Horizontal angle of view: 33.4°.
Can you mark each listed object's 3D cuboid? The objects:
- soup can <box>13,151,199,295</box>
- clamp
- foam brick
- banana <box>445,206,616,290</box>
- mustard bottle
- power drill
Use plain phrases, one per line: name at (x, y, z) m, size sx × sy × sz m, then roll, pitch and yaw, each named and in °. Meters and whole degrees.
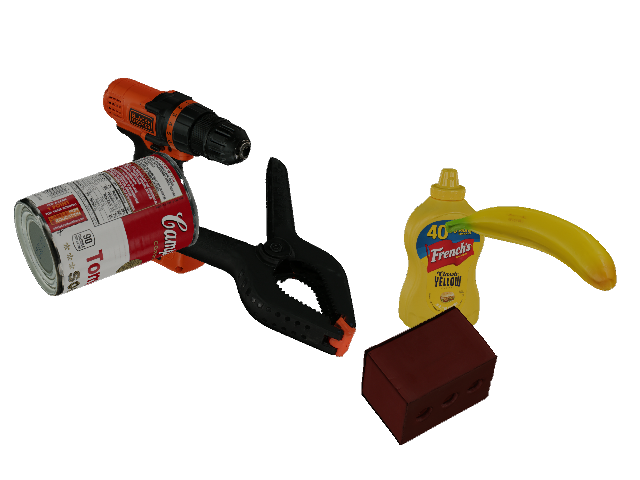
soup can at (-0.141, -0.012, 0.703) m, size 0.102 × 0.068 × 0.069 m, roll -22°, pitch 11°, yaw -29°
clamp at (-0.052, 0.018, 0.888) m, size 0.164 × 0.036 × 0.210 m, roll -17°, pitch 54°, yaw -31°
foam brick at (0.074, 0.092, 0.731) m, size 0.078 × 0.053 × 0.051 m, roll -25°, pitch 52°, yaw -22°
banana at (0.214, 0.003, 1.025) m, size 0.069 × 0.037 × 0.198 m, roll -39°, pitch 37°, yaw -26°
mustard bottle at (0.147, 0.009, 1.276) m, size 0.096 × 0.192 × 0.058 m, roll 0°, pitch 15°, yaw -11°
power drill at (-0.150, -0.063, 1.114) m, size 0.185 × 0.188 × 0.057 m, roll 26°, pitch 35°, yaw 30°
